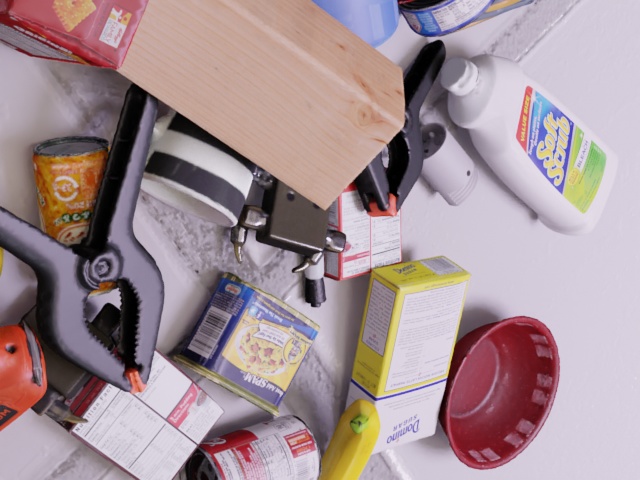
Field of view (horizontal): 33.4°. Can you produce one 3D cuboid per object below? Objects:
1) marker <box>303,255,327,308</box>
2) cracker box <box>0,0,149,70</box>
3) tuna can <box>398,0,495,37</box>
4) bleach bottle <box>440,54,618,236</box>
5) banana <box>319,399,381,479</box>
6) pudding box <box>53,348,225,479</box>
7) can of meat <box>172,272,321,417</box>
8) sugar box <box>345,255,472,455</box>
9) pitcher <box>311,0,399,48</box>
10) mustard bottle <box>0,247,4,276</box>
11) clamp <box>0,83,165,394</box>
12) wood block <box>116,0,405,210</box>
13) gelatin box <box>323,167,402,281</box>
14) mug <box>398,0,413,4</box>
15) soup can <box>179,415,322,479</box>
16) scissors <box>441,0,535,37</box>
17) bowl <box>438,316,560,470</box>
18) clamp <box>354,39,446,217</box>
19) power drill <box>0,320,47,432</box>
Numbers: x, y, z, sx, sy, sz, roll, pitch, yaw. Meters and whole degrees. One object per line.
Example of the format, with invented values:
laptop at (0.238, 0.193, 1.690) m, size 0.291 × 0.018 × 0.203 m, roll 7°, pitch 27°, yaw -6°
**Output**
marker at (-0.006, 0.001, 0.913) m, size 0.020 × 0.020 × 0.121 m, roll -16°, pitch 113°, yaw -34°
cracker box at (-0.142, -0.190, 0.616) m, size 0.072 × 0.214 × 0.164 m, roll 23°, pitch 90°, yaw -28°
tuna can at (0.106, -0.210, 0.893) m, size 0.086 × 0.086 × 0.033 m, roll -50°, pitch 129°, yaw -15°
bleach bottle at (0.189, -0.094, 0.998) m, size 0.250 × 0.068 × 0.102 m, roll 28°, pitch 82°, yaw -44°
banana at (0.015, 0.200, 0.949) m, size 0.069 × 0.037 × 0.198 m, roll -32°, pitch 151°, yaw -44°
pudding box at (-0.140, 0.135, 0.836) m, size 0.090 × 0.039 × 0.113 m, roll -52°, pitch 126°, yaw -13°
can of meat at (-0.057, 0.085, 0.874) m, size 0.102 × 0.058 × 0.084 m, roll 37°, pitch 78°, yaw -40°
sugar box at (0.077, 0.106, 0.979) m, size 0.093 × 0.048 × 0.176 m, roll -9°, pitch 122°, yaw -37°
pitcher at (-0.025, -0.250, 0.759) m, size 0.144 × 0.149 × 0.243 m, roll -48°, pitch 135°, yaw -45°
mustard bottle at (-0.296, 0.007, 0.657) m, size 0.191 × 0.058 × 0.096 m, roll -18°, pitch 128°, yaw -33°
clamp at (-0.148, 0.006, 0.716) m, size 0.164 × 0.036 × 0.210 m, roll -36°, pitch 123°, yaw -29°
wood block at (-0.050, -0.126, 0.722) m, size 0.206 × 0.090 × 0.091 m, roll 33°, pitch 120°, yaw -18°
gelatin box at (0.036, -0.015, 0.935) m, size 0.073 × 0.030 × 0.089 m, roll -14°, pitch 111°, yaw -36°
mug at (0.074, -0.256, 0.861) m, size 0.081 × 0.093 × 0.117 m, roll 58°, pitch 36°, yaw -29°
soup can at (-0.058, 0.192, 0.899) m, size 0.102 × 0.069 × 0.068 m, roll -12°, pitch 111°, yaw -36°
scissors at (0.190, -0.224, 0.961) m, size 0.201 × 0.096 × 0.016 m, roll -25°, pitch 92°, yaw -28°
bowl at (0.168, 0.146, 1.073) m, size 0.161 × 0.055 × 0.162 m, roll -13°, pitch 111°, yaw -35°
clamp at (0.050, -0.108, 0.897) m, size 0.120 × 0.039 × 0.171 m, roll 18°, pitch 75°, yaw -33°
power drill at (-0.282, 0.092, 0.663) m, size 0.185 × 0.057 × 0.187 m, roll -36°, pitch 149°, yaw 24°
